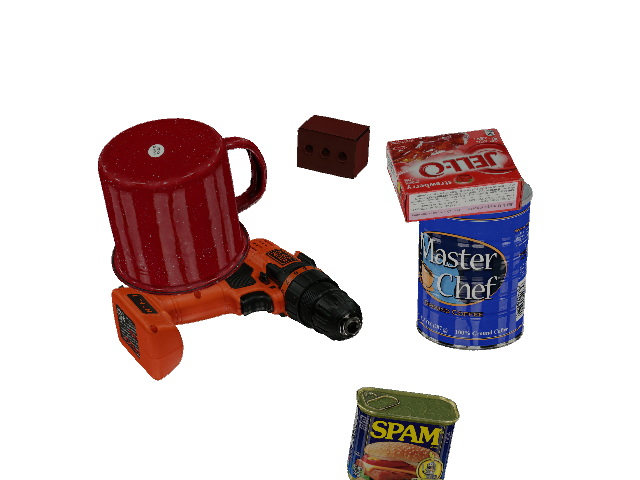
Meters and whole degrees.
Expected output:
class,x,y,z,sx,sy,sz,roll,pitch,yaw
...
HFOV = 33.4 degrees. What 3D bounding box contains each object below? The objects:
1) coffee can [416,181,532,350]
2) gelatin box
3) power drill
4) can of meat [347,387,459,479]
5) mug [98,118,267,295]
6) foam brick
class,x,y,z,sx,sy,sz,roll,pitch,yaw
coffee can,0.141,0.017,0.993,0.103,0.140,0.103,-1,21,0
gelatin box,0.099,-0.050,0.795,0.089,0.030,0.073,-7,37,-4
power drill,-0.077,0.063,0.952,0.187,0.057,0.185,-16,25,-27
can of meat,0.080,0.200,1.063,0.102,0.084,0.057,8,17,-3
mug,-0.086,-0.029,0.690,0.117,0.081,0.093,-24,41,-22
foam brick,0.015,-0.115,1.298,0.078,0.053,0.051,13,31,20
